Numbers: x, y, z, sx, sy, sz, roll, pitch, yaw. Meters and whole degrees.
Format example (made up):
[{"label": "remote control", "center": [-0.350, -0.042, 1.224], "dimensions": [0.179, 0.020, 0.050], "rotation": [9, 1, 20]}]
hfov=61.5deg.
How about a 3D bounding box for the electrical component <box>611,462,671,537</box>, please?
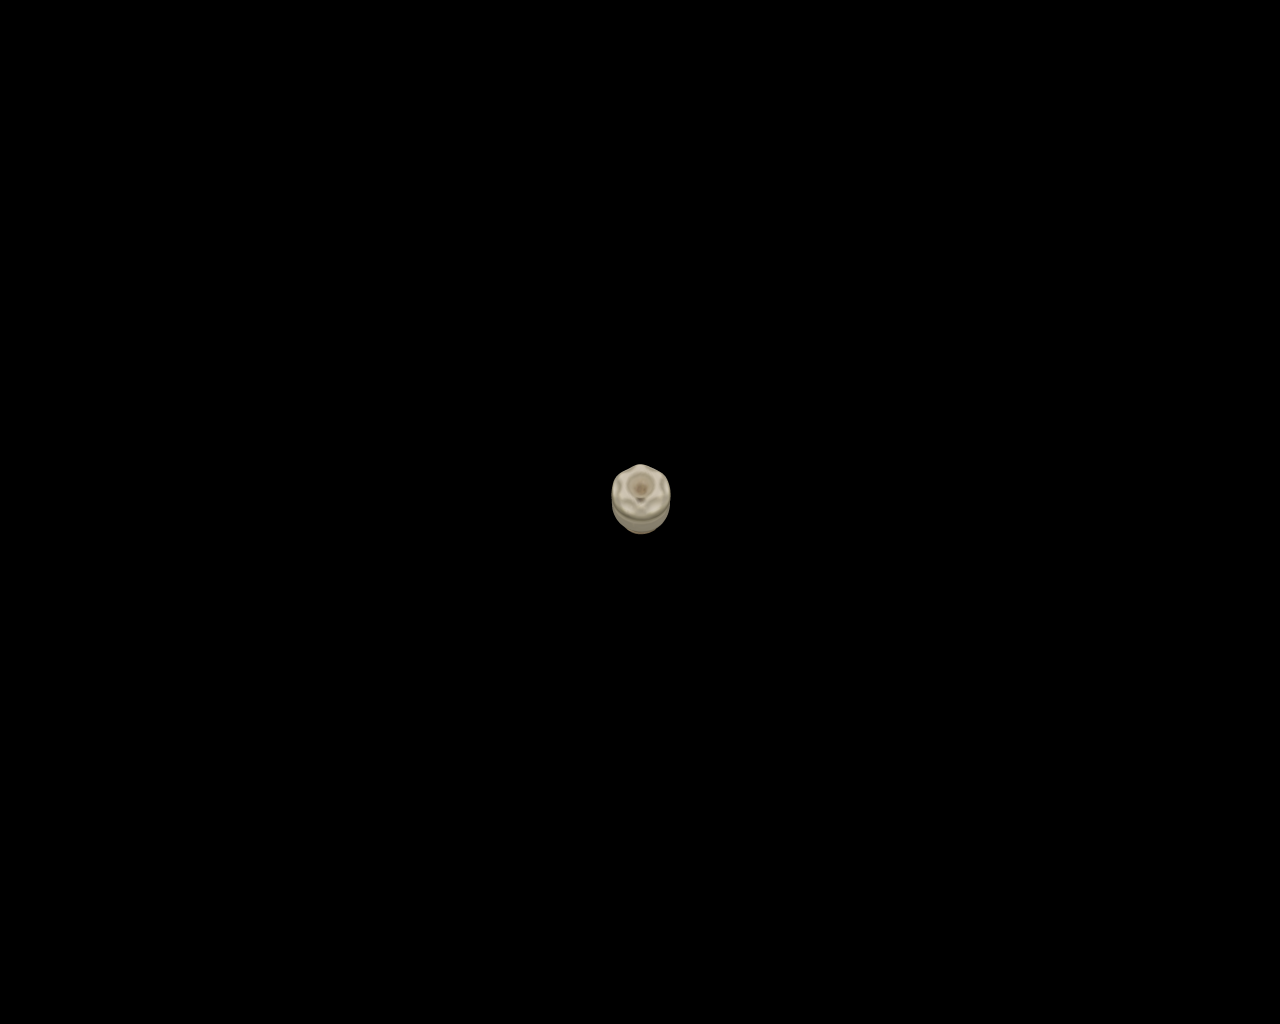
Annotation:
[{"label": "electrical component", "center": [0.001, -0.003, 0.650], "dimensions": [0.035, 0.035, 0.061], "rotation": [0, -27, 0]}]
